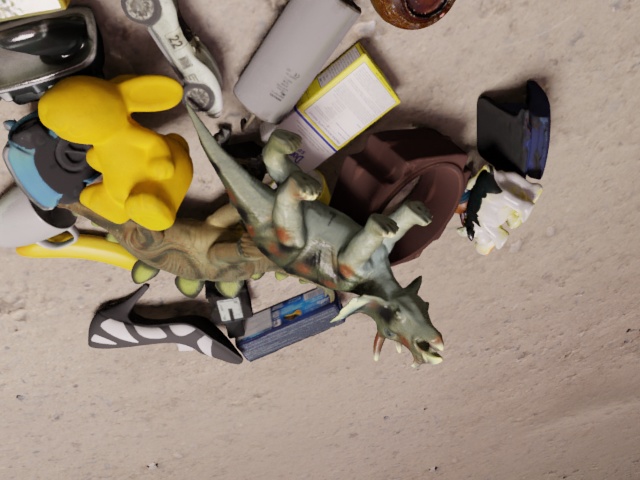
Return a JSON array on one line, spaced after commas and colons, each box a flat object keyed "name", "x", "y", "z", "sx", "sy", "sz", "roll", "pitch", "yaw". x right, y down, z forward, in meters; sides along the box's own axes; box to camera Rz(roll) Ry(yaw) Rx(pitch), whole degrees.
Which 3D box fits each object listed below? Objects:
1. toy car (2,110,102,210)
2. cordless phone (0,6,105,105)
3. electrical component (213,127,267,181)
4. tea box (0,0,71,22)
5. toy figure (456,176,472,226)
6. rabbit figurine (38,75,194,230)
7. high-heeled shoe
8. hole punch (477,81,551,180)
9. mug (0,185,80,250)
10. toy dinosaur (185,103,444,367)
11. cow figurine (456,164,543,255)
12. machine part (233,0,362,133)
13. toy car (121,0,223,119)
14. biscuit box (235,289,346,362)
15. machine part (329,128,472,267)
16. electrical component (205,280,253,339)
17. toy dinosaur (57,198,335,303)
[{"name": "toy car", "x": -0.308, "y": -0.122, "z": 0.643, "sx": 0.161, "sy": 0.103, "sz": 0.109, "roll": -49, "pitch": 146, "yaw": -27}, {"name": "cordless phone", "x": -0.301, "y": -0.184, "z": 0.535, "sx": 0.147, "sy": 0.184, "sz": 0.088, "roll": -16, "pitch": 109, "yaw": -3}, {"name": "electrical component", "x": -0.101, "y": -0.112, "z": 0.722, "sx": 0.078, "sy": 0.102, "sz": 0.045, "roll": -18, "pitch": 138, "yaw": -38}, {"name": "tea box", "x": -0.265, "y": -0.273, "z": 0.479, "sx": 0.068, "sy": 0.170, "sz": 0.098, "roll": -12, "pitch": 134, "yaw": -3}, {"name": "toy figure", "x": 0.247, "y": -0.057, "z": 0.887, "sx": 0.058, "sy": 0.064, "sz": 0.154, "roll": -5, "pitch": 141, "yaw": 44}, {"name": "rabbit figurine", "x": -0.214, "y": -0.113, "z": 0.585, "sx": 0.162, "sy": 0.122, "sz": 0.173, "roll": -59, "pitch": 138, "yaw": -16}, {"name": "high-heeled shoe", "x": -0.265, "y": 0.182, "z": 0.919, "sx": 0.248, "sy": 0.086, "sz": 0.145, "roll": 39, "pitch": 92, "yaw": -13}, {"name": "hole punch", "x": 0.296, "y": -0.155, "z": 0.779, "sx": 0.092, "sy": 0.116, "sz": 0.142, "roll": -19, "pitch": 134, "yaw": -9}, {"name": "mug", "x": -0.392, "y": -0.027, "z": 0.733, "sx": 0.107, "sy": 0.081, "sz": 0.109, "roll": -19, "pitch": 137, "yaw": 17}, {"name": "toy dinosaur", "x": -0.008, "y": -0.002, "z": 0.674, "sx": 0.405, "sy": 0.131, "sz": 0.192, "roll": 32, "pitch": 124, "yaw": 4}, {"name": "cow figurine", "x": 0.249, "y": -0.040, "z": 0.800, "sx": 0.098, "sy": 0.068, "sz": 0.167, "roll": 34, "pitch": 151, "yaw": 10}, {"name": "machine part", "x": -0.030, "y": -0.226, "z": 0.646, "sx": 0.079, "sy": 0.079, "sz": 0.243, "roll": 25, "pitch": 120, "yaw": -32}, {"name": "toy car", "x": -0.163, "y": -0.228, "z": 0.611, "sx": 0.056, "sy": 0.074, "sz": 0.201, "roll": -23, "pitch": 133, "yaw": 7}, {"name": "biscuit box", "x": -0.055, "y": 0.151, "z": 0.989, "sx": 0.203, "sy": 0.059, "sz": 0.062, "roll": -23, "pitch": 132, "yaw": 6}, {"name": "machine part", "x": 0.115, "y": -0.055, "z": 0.785, "sx": 0.201, "sy": 0.087, "sz": 0.200, "roll": -11, "pitch": 135, "yaw": -36}, {"name": "electrical component", "x": -0.154, "y": 0.116, "z": 0.938, "sx": 0.075, "sy": 0.048, "sz": 0.119, "roll": -13, "pitch": 133, "yaw": -3}, {"name": "toy dinosaur", "x": -0.154, "y": 0.013, "z": 0.793, "sx": 0.471, "sy": 0.105, "sz": 0.198, "roll": 19, "pitch": 145, "yaw": -21}]
